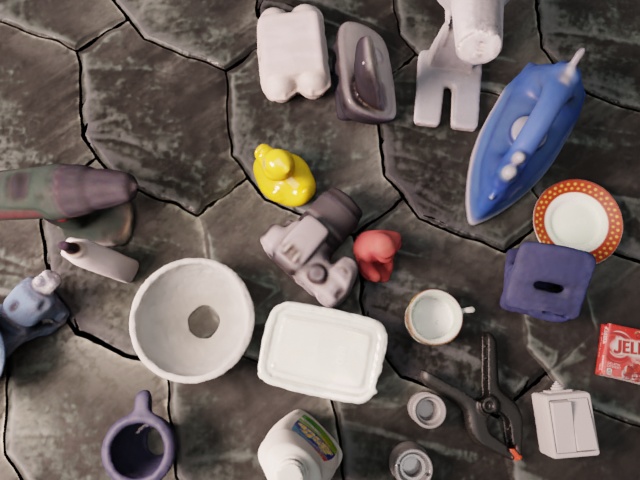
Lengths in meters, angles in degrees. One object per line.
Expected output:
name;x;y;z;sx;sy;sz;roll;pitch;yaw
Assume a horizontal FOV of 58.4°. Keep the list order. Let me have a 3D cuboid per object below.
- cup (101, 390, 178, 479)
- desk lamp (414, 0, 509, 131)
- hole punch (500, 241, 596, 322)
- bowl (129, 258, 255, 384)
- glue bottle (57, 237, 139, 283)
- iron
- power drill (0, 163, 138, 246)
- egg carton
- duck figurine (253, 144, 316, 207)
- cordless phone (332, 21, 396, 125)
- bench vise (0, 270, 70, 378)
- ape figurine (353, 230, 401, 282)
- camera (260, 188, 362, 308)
cup;-0.224;0.255;0.751;0.091;0.095;0.118;-1;79;0
desk lamp;0.203;-0.286;0.792;0.118;0.213;0.203;5;79;2
hole punch;0.312;0.059;0.787;0.108;0.091;0.101;11;79;3
bowl;-0.169;0.112;0.788;0.167;0.075;0.167;0;79;0
glue bottle;-0.302;0.021;0.756;0.078;0.173;0.037;19;80;4
iron;0.288;-0.143;0.800;0.118;0.141;0.258;30;81;6
power drill;-0.324;-0.046;0.752;0.229;0.208;0.075;-1;79;0
egg carton;-0.041;-0.282;0.866;0.107;0.069;0.150;-7;79;-1
duck figurine;-0.053;-0.098;0.822;0.104;0.086;0.077;41;82;8
cordless phone;0.065;-0.254;0.801;0.094;0.185;0.147;-9;79;-1
bench vise;-0.435;0.108;0.717;0.121;0.220;0.207;28;81;6
ape figurine;0.083;0.015;0.796;0.078;0.092;0.076;-38;81;-6
camera;0.007;0.003;0.795;0.143;0.101;0.137;41;82;8
